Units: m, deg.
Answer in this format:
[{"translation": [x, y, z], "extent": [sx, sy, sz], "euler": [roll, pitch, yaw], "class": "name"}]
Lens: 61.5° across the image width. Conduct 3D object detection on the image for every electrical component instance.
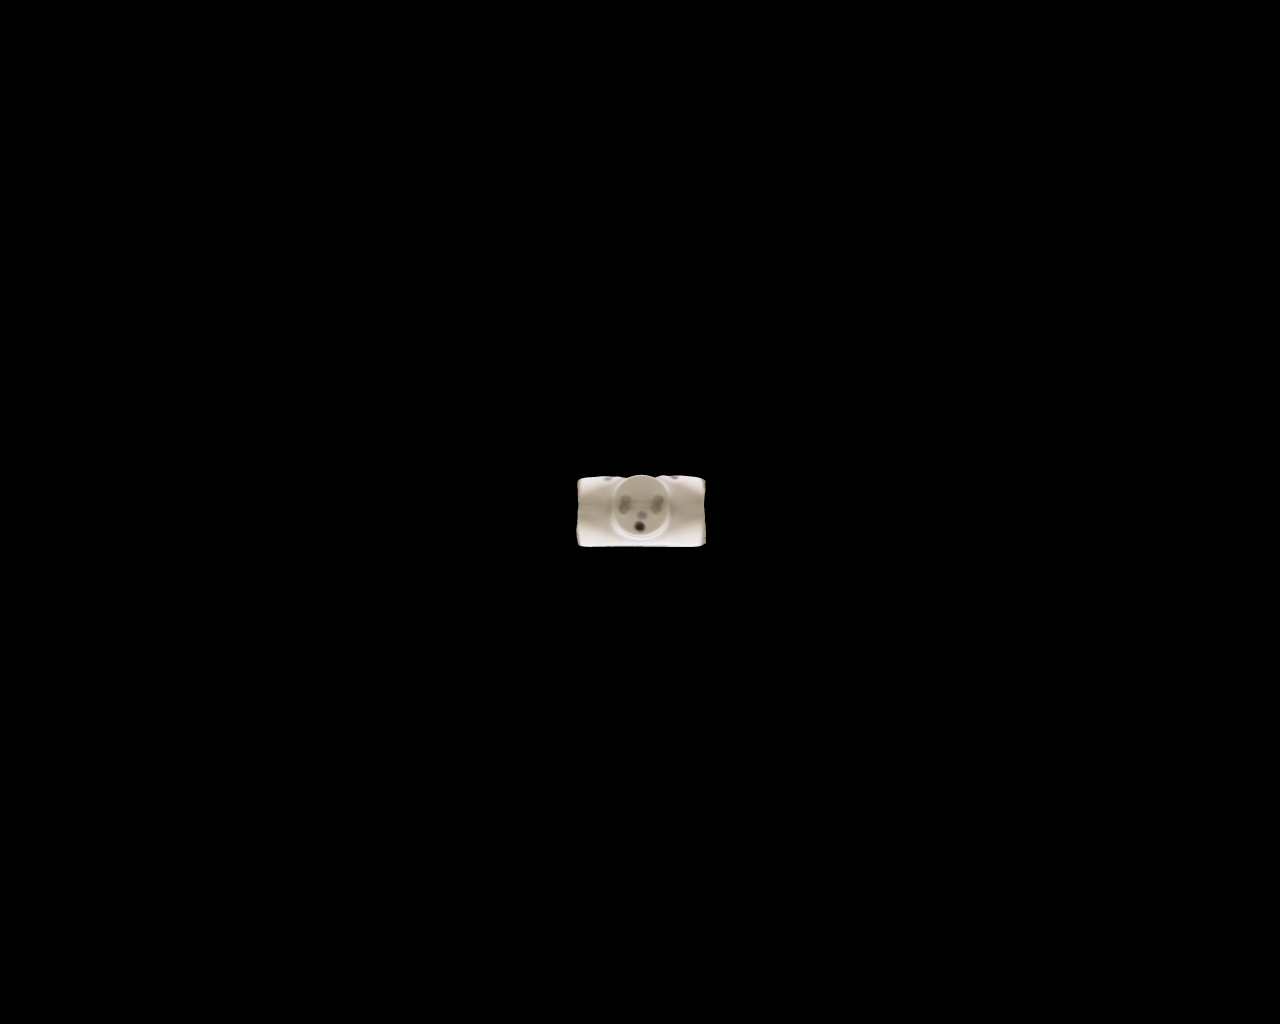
[{"translation": [0.001, -0.003, 0.650], "extent": [0.077, 0.044, 0.079], "euler": [0, -7, 0], "class": "electrical component"}]
